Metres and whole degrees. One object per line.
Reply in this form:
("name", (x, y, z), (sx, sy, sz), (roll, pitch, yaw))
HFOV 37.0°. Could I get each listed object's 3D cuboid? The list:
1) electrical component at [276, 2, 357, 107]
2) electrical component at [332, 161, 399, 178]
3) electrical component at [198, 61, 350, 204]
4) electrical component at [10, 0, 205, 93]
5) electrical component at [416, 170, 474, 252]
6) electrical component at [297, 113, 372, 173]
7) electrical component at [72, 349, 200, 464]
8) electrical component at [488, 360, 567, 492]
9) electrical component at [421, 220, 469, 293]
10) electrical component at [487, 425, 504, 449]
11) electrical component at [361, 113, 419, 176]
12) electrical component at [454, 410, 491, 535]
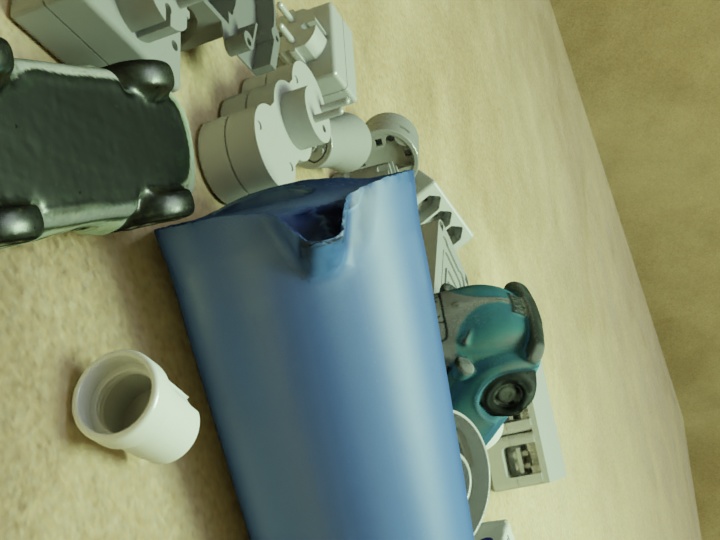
("electrical component", (-0.040, -0.157, 0.757), (0.076, 0.047, 0.065), (46, 35, -55))
("electrical component", (0.007, -0.060, 0.817), (0.040, 0.046, 0.040), (-15, 90, -71))
("electrical component", (-0.042, -0.091, 0.661), (0.138, 0.074, 0.052), (-67, 139, -61))
("electrical component", (-0.105, -0.124, 0.503), (0.083, 0.076, 0.047), (45, 36, -56))
("electrical component", (0.050, -0.049, 0.924), (0.065, 0.047, 0.076), (51, -2, -27))
("electrical component", (-0.024, -0.090, 0.765), (0.065, 0.044, 0.044), (-18, 94, -66))
("electrical component", (-0.094, 0.060, 0.458), (0.046, 0.040, 0.040), (55, 27, -59))
("electrical component", (0.148, 0.135, 1.049), (0.089, 0.062, 0.150), (18, 60, -68))
("electrical component", (0.046, 0.025, 0.850), (0.113, 0.057, 0.078), (-82, 151, -49))
("electrical component", (0.089, 0.086, 0.934), (0.138, 0.052, 0.073), (-79, 149, -51))
("electrical component", (0.022, -0.097, 0.878), (0.047, 0.055, 0.055), (-77, 147, -60))
("electrical component", (0.033, 0.132, 0.671), (0.099, 0.064, 0.099), (5, 83, -43))
